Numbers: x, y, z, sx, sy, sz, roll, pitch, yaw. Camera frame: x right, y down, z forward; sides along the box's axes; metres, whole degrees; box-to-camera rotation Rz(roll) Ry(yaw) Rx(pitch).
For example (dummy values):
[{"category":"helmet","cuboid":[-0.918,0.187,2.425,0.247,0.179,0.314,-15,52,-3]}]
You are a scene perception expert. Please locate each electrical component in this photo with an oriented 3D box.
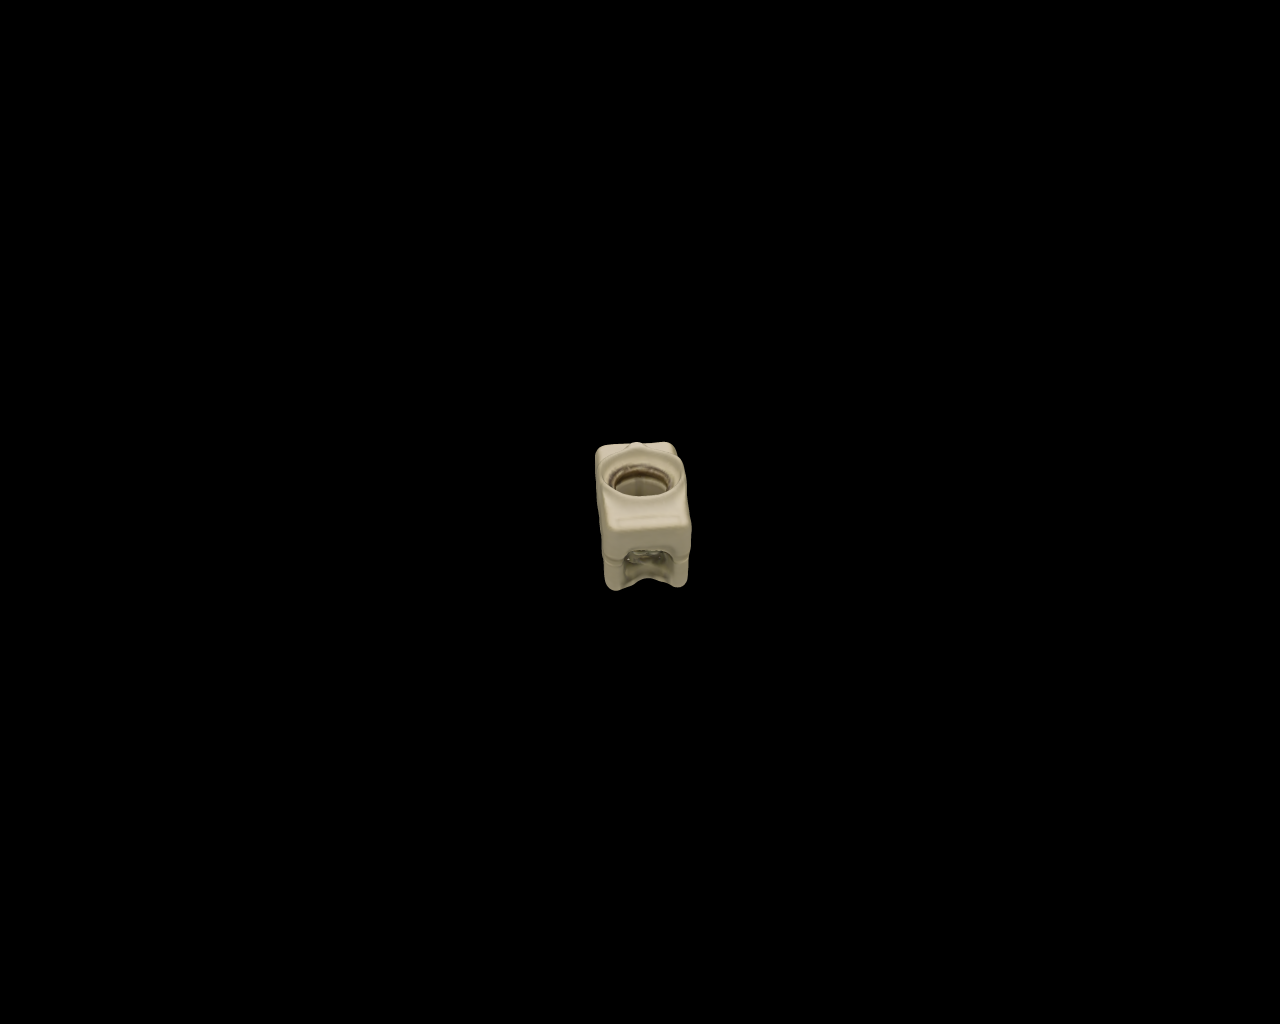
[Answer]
[{"category":"electrical component","cuboid":[0.001,-0.003,0.650,0.050,0.055,0.090,-3,37,-4]}]
